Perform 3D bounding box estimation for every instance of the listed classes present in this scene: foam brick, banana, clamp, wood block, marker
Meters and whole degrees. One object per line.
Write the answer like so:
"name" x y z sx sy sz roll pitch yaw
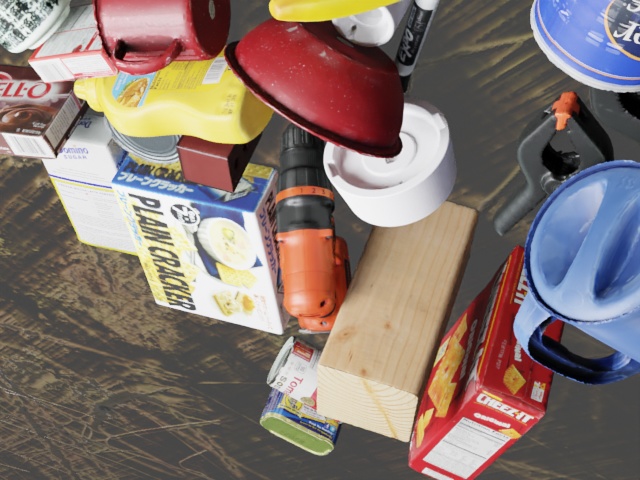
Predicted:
"foam brick" -0.090 -0.092 0.976 0.051 0.078 0.053 14 147 13
"banana" 0.061 -0.193 0.735 0.198 0.037 0.069 -20 167 19
"clamp" 0.276 -0.091 0.793 0.165 0.036 0.209 -12 135 41
"clamp" 0.194 -0.052 0.895 0.120 0.039 0.171 0 135 22
"wood block" 0.073 0.064 0.975 0.090 0.206 0.091 16 145 10
"marker" 0.073 -0.156 0.841 0.020 0.020 0.121 22 146 3

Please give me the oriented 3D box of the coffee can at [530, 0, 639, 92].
"coffee can" 0.203 -0.175 0.661 0.103 0.102 0.140 22 146 2

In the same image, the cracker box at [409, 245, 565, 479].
"cracker box" 0.164 0.128 1.046 0.072 0.164 0.214 22 146 -1

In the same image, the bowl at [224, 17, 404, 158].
"bowl" 0.008 -0.131 0.829 0.162 0.162 0.055 28 113 -7

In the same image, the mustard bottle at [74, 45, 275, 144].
"mustard bottle" -0.133 -0.131 0.930 0.192 0.096 0.058 5 144 25

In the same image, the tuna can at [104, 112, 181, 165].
"tuna can" -0.162 -0.114 1.026 0.086 0.033 0.086 16 145 11

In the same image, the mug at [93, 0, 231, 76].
"mug" -0.126 -0.176 0.852 0.082 0.117 0.093 3 140 20

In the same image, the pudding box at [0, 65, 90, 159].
"pudding box" -0.289 -0.126 1.037 0.114 0.090 0.039 9 145 20

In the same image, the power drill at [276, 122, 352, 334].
"power drill" -0.007 0.001 1.006 0.057 0.184 0.187 -3 160 7

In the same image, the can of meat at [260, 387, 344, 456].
"can of meat" -0.016 0.210 1.337 0.102 0.084 0.058 28 146 -8

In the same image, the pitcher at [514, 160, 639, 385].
"pitcher" 0.275 0.052 0.864 0.149 0.145 0.242 -6 152 44

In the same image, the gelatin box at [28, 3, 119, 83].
"gelatin box" -0.200 -0.174 0.932 0.089 0.073 0.030 -1 140 31

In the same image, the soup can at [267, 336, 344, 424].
"soup can" -0.004 0.168 1.288 0.102 0.068 0.069 29 146 -7

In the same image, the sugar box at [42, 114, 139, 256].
"sugar box" -0.234 -0.059 1.136 0.093 0.048 0.176 12 141 17
